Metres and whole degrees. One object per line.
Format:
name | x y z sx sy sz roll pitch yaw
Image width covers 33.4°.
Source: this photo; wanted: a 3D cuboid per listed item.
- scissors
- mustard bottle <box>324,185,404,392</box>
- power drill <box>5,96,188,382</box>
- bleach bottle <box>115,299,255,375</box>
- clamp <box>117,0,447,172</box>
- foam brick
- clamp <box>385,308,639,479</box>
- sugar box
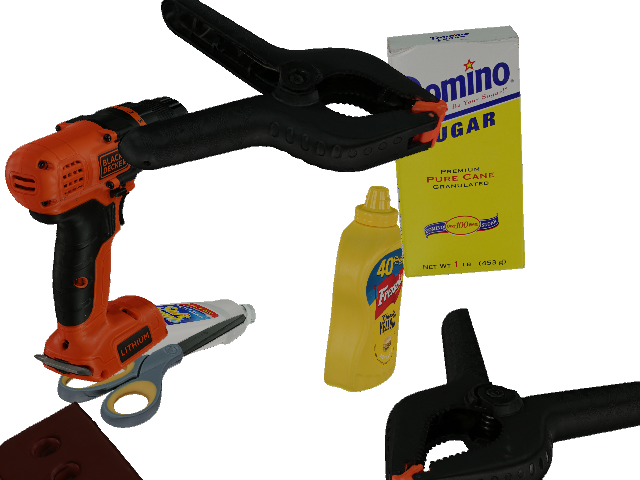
scissors | -0.129 0.114 0.939 0.201 0.016 0.096 -14 37 -32
mustard bottle | 0.047 0.042 1.024 0.058 0.192 0.096 14 18 30
power drill | -0.154 -0.005 0.789 0.057 0.188 0.184 11 24 26
bleach bottle | -0.200 0.118 1.443 0.250 0.068 0.103 -10 25 -41
clamp | -0.022 -0.069 0.569 0.171 0.120 0.039 15 -30 6
foam brick | -0.118 0.129 0.519 0.052 0.051 0.078 -29 42 -26
clamp | 0.095 0.100 0.631 0.165 0.036 0.209 21 30 39
sugar box | 0.100 -0.063 0.784 0.093 0.176 0.048 -5 24 4
